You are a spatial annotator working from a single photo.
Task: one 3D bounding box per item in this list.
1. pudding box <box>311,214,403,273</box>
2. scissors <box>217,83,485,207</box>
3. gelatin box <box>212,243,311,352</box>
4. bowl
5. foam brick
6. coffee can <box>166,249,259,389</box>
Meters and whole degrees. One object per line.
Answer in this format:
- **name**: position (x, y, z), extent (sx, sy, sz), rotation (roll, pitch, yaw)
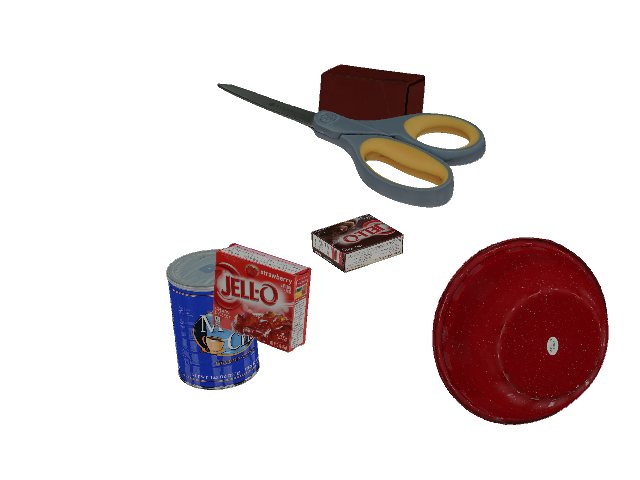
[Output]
- **pudding box**: position (0.056, 0.003, 1.621), extent (0.113, 0.039, 0.090), rotation (-20, 31, -28)
- **scissors**: position (0.025, -0.080, 0.708), extent (0.096, 0.016, 0.202), rotation (-26, 44, -27)
- **gelatin box**: position (-0.054, 0.050, 0.941), extent (0.089, 0.073, 0.030), rotation (17, 22, 30)
- **bowl**: position (0.176, 0.080, 0.876), extent (0.162, 0.162, 0.055), rotation (0, 7, -15)
- **foam brick**: position (0.042, -0.114, 0.892), extent (0.078, 0.051, 0.053), rotation (11, 20, 19)
- **coffee can**: position (-0.129, 0.095, 1.300), extent (0.103, 0.140, 0.103), rotation (-2, 24, 1)
